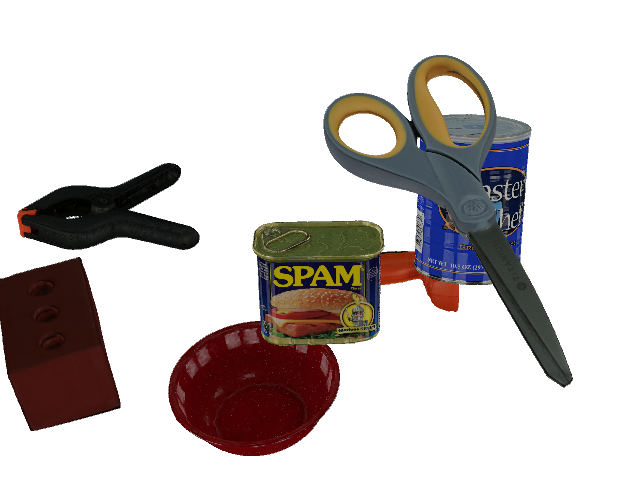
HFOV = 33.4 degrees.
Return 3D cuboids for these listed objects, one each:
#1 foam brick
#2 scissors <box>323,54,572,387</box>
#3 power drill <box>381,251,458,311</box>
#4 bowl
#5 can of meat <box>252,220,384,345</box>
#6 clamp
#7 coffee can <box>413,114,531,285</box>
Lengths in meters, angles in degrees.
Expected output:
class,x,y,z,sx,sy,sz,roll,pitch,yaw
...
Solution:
class,x,y,z,sx,sy,sz,roll,pitch,yaw
foam brick,-0.150,0.058,0.605,0.053,0.051,0.078,-16,43,-12
scissors,0.051,-0.015,0.499,0.096,0.201,0.016,-6,-40,4
power drill,0.063,0.050,1.234,0.187,0.057,0.184,-2,28,1
bowl,-0.059,0.149,1.008,0.162,0.055,0.162,-4,38,3
can of meat,-0.001,0.035,0.848,0.102,0.084,0.057,-1,29,0
clamp,-0.206,-0.033,1.044,0.171,0.039,0.120,0,35,-8
coffee can,0.142,-0.041,1.007,0.103,0.140,0.103,1,18,0
